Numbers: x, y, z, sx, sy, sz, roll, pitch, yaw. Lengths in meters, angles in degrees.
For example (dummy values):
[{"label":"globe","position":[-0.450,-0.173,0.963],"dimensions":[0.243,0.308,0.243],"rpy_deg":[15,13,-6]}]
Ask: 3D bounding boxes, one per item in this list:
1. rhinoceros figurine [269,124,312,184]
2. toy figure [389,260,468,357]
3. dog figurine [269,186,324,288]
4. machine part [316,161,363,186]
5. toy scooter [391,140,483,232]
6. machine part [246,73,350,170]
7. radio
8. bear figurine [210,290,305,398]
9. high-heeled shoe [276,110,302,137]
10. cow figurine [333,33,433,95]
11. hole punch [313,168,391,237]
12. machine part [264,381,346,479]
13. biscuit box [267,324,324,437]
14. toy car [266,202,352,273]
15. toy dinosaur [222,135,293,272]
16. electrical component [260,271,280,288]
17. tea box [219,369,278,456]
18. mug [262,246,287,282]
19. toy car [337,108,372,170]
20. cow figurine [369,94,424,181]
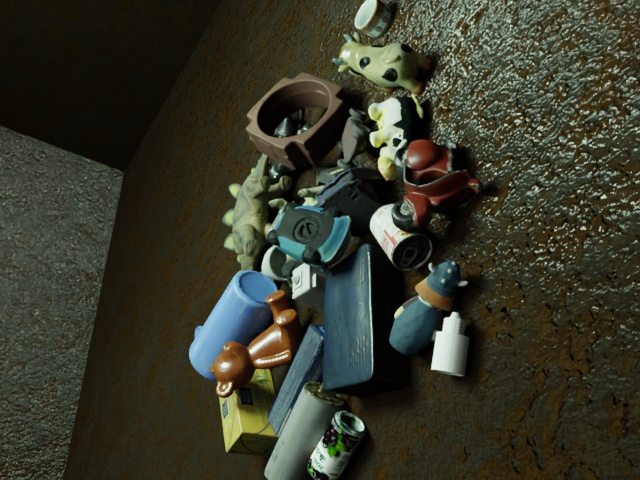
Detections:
[{"label":"rhinoceros figurine","position":[-0.069,-0.203,1.307],"dimensions":[0.190,0.073,0.112],"rpy_deg":[-51,33,29]},{"label":"toy figure","position":[0.154,0.094,0.770],"dimensions":[0.154,0.064,0.058],"rpy_deg":[-61,15,15]},{"label":"dog figurine","position":[-0.002,-0.003,1.080],"dimensions":[0.172,0.121,0.190],"rpy_deg":[-19,82,29]},{"label":"machine part","position":[0.033,-0.136,1.111],"dimensions":[0.084,0.039,0.139],"rpy_deg":[-29,15,-17]},{"label":"toy scooter","position":[0.182,-0.095,0.828],"dimensions":[0.135,0.075,0.184],"rpy_deg":[-16,44,29]},{"label":"machine part","position":[-0.045,-0.263,1.192],"dimensions":[0.201,0.087,0.201],"rpy_deg":[32,75,35]},{"label":"radio","position":[0.069,0.134,0.875],"dimensions":[0.131,0.073,0.229],"rpy_deg":[-36,42,45]},{"label":"bear figurine","position":[-0.128,0.201,1.027],"dimensions":[0.120,0.196,0.131],"rpy_deg":[-125,16,-63]},{"label":"high-heeled shoe","position":[-0.087,-0.331,1.450],"dimensions":[0.249,0.086,0.145],"rpy_deg":[-93,3,-64]},{"label":"cow figurine","position":[0.111,-0.344,1.049],"dimensions":[0.195,0.127,0.085],"rpy_deg":[32,96,57]},{"label":"hole punch","position":[0.061,-0.082,0.987],"dimensions":[0.142,0.115,0.092],"rpy_deg":[-33,38,46]},{"label":"machine part","position":[-0.026,0.329,0.900],"dimensions":[0.243,0.079,0.079],"rpy_deg":[-64,30,7]},{"label":"biscuit box","position":[-0.022,0.253,0.959],"dimensions":[0.202,0.059,0.063],"rpy_deg":[-66,29,7]},{"label":"toy car","position":[-0.011,0.001,0.956],"dimensions":[0.162,0.102,0.109],"rpy_deg":[13,67,35]},{"label":"toy dinosaur","position":[-0.165,-0.024,1.309],"dimensions":[0.199,0.105,0.470],"rpy_deg":[24,103,57]},{"label":"electrical component","position":[-0.131,0.119,1.240],"dimensions":[0.078,0.045,0.102],"rpy_deg":[-44,30,-12]},{"label":"tea box","position":[-0.139,0.332,1.064],"dimensions":[0.068,0.098,0.170],"rpy_deg":[-55,35,25]},{"label":"mug","position":[-0.088,0.041,1.181],"dimensions":[0.107,0.081,0.109],"rpy_deg":[158,123,-64]},{"label":"toy car","position":[0.069,-0.197,1.058],"dimensions":[0.202,0.053,0.089],"rpy_deg":[-91,25,-66]},{"label":"cow figurine","position":[0.143,-0.182,0.955],"dimensions":[0.098,0.068,0.167],"rpy_deg":[-17,55,24]}]
